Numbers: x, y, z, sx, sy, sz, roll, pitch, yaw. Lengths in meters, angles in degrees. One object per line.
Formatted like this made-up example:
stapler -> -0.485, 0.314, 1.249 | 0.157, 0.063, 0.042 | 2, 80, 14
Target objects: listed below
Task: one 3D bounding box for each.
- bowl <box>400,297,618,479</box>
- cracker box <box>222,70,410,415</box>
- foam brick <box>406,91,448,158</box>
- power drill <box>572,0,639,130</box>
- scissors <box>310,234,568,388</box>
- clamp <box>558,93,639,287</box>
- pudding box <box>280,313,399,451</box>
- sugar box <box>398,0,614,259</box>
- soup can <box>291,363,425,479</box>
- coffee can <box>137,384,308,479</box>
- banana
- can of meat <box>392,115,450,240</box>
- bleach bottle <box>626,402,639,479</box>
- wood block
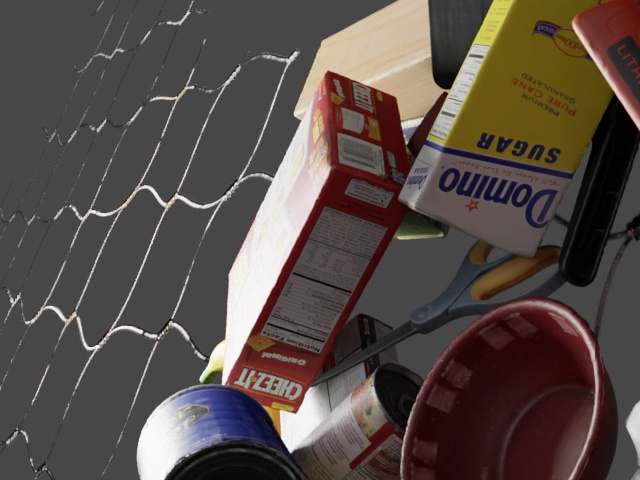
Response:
bowl -> 0.120, 0.117, 0.628 | 0.162, 0.055, 0.162 | -42, 32, 34
cracker box -> -0.005, 0.001, 0.823 | 0.164, 0.072, 0.214 | -93, 26, -58
foam brick -> 0.113, -0.063, 0.793 | 0.051, 0.078, 0.053 | -52, 27, 15
power drill -> 0.213, -0.131, 0.492 | 0.188, 0.057, 0.184 | -39, 63, 31
scissors -> 0.082, 0.040, 0.752 | 0.202, 0.016, 0.096 | -23, 31, 25
clamp -> 0.200, -0.078, 0.697 | 0.165, 0.036, 0.210 | -51, 24, 32
pudding box -> 0.014, 0.124, 0.830 | 0.114, 0.039, 0.090 | -48, 29, 29
sugar box -> 0.131, -0.084, 0.689 | 0.176, 0.093, 0.048 | -66, 16, 4
soup can -> 0.033, 0.143, 0.745 | 0.102, 0.068, 0.068 | -47, 29, 28
coffee can -> -0.065, 0.161, 0.699 | 0.103, 0.102, 0.140 | -61, 13, 0
banana -> -0.060, 0.126, 0.969 | 0.198, 0.037, 0.069 | -156, 76, -65
can of meat -> 0.075, -0.049, 0.871 | 0.102, 0.057, 0.084 | -4, 63, 60
bleach bottle -> 0.219, 0.026, 0.535 | 0.251, 0.068, 0.103 | -62, 29, 3
wood block -> 0.079, -0.145, 0.920 | 0.207, 0.090, 0.090 | -14, 51, 57
